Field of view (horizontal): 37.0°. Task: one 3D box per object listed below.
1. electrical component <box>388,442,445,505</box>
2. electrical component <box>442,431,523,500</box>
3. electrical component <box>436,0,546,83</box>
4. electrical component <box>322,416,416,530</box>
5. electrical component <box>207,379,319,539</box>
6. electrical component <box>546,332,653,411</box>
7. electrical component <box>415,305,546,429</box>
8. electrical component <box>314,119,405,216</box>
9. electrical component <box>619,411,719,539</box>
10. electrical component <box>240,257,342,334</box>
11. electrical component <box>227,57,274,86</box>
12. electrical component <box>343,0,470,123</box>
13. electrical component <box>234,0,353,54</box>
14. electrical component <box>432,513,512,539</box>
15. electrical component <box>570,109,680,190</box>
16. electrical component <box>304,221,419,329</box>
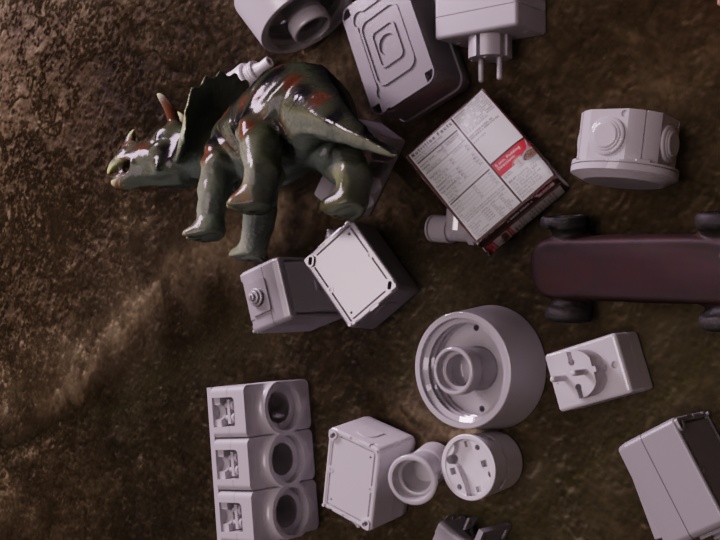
[{"bbox_3d":[0.057,0.175,0.946,0.044,0.065,0.044,3,98,22],"label":"electrical component"},{"bbox_3d":[0.105,0.165,0.916,0.055,0.047,0.055,0,90,41],"label":"electrical component"},{"bbox_3d":[0.111,-0.198,0.915,0.083,0.047,0.075,-1,89,40],"label":"electrical component"},{"bbox_3d":[0.009,0.191,0.994,0.062,0.061,0.096,19,110,39],"label":"electrical component"},{"bbox_3d":[-0.092,0.186,1.057,0.062,0.089,0.150,-9,84,40],"label":"electrical component"},{"bbox_3d":[0.177,0.080,0.837,0.066,0.077,0.047,-23,75,38],"label":"electrical component"},{"bbox_3d":[0.096,0.084,0.916,0.108,0.060,0.108,0,89,40],"label":"electrical component"},{"bbox_3d":[-0.012,-0.106,1.020,0.076,0.047,0.083,41,115,34],"label":"electrical component"},{"bbox_3d":[0.241,0.160,0.791,0.061,0.062,0.096,-37,66,34],"label":"electrical component"},{"bbox_3d":[-0.066,0.023,1.031,0.061,0.096,0.061,-24,74,38],"label":"electrical component"},{"bbox_3d":[-0.114,-0.200,1.116,0.061,0.035,0.035,-31,70,34],"label":"electrical component"},{"bbox_3d":[0.042,-0.198,0.968,0.078,0.057,0.113,-28,72,37],"label":"electrical component"},{"bbox_3d":[-0.058,-0.252,1.025,0.108,0.108,0.060,-40,71,33],"label":"electrical component"},{"bbox_3d":[0.093,0.248,0.930,0.064,0.042,0.081,34,110,40],"label":"electrical component"},{"bbox_3d":[0.203,-0.091,0.816,0.080,0.080,0.051,5,88,40],"label":"electrical component"},{"bbox_3d":[0.000,0.000,0.996,0.062,0.061,0.096,-41,69,17],"label":"electrical component"}]
